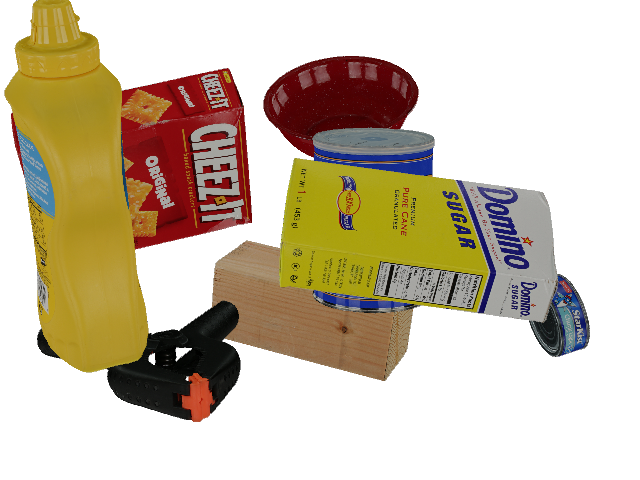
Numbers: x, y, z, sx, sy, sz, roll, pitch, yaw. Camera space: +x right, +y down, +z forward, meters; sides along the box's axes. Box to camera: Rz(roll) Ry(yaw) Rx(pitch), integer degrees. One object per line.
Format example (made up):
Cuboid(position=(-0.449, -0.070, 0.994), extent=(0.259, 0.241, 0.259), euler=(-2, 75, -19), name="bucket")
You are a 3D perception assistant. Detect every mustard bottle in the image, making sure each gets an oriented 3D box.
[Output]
Cuboid(position=(-0.131, -0.033, 0.566), extent=(0.058, 0.192, 0.096), euler=(-12, 30, -19), name="mustard bottle")

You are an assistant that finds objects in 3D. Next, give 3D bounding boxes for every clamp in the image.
Cuboid(position=(-0.108, 0.085, 0.798), extent=(0.164, 0.036, 0.210), euler=(-10, 14, -27), name="clamp")

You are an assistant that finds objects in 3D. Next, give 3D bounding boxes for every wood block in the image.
Cuboid(position=(-0.009, 0.075, 1.179), extent=(0.206, 0.091, 0.090), euler=(13, 22, 17), name="wood block")

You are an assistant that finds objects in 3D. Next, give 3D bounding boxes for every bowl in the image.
Cuboid(position=(0.023, -0.130, 1.121), extent=(0.162, 0.055, 0.162), euler=(-4, 40, 3), name="bowl")

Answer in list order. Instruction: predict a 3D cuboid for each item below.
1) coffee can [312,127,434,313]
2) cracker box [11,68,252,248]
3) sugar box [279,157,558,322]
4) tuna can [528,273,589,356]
Cuboid(position=(0.044, -0.020, 0.914), extent=(0.103, 0.140, 0.103), euler=(0, 14, 0), name="coffee can")
Cuboid(position=(-0.180, -0.068, 1.056), extent=(0.213, 0.072, 0.164), euler=(-13, -41, -11), name="cracker box")
Cuboid(position=(0.063, -0.002, 0.705), extent=(0.176, 0.048, 0.093), euler=(5, 42, 1), name="sugar box")
Cuboid(position=(0.255, 0.082, 1.157), extent=(0.033, 0.086, 0.086), euler=(-17, 3, -11), name="tuna can")
